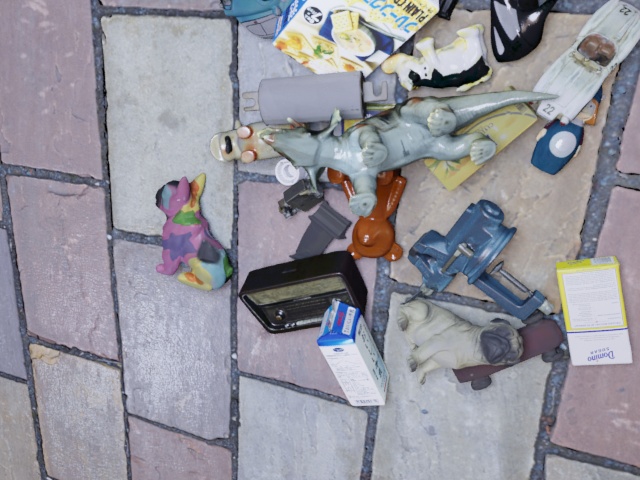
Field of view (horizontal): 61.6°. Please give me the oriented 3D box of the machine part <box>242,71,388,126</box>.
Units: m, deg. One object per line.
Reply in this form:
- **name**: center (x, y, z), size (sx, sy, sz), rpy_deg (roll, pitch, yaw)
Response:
- **machine part**: center (-0.011, -0.231, 0.881), size (0.243, 0.079, 0.079), rpy_deg (-1, 106, 11)

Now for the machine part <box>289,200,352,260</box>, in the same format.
- **machine part**: center (-0.002, -0.003, 1.044), size (0.084, 0.039, 0.139), rpy_deg (38, 115, 2)

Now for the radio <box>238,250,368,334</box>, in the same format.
- **radio**: center (-0.028, 0.106, 1.046), size (0.230, 0.073, 0.131), rpy_deg (-13, 125, 25)

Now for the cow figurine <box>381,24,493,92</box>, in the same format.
- **cow figurine**: center (0.187, -0.278, 0.868), size (0.167, 0.068, 0.098), rpy_deg (-12, 107, 26)

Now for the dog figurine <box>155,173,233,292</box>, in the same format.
- **dog figurine**: center (-0.256, -0.024, 1.104), size (0.192, 0.108, 0.219), rpy_deg (19, 110, 17)

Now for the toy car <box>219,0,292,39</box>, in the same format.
- **toy car**: center (-0.089, -0.399, 0.922), size (0.162, 0.109, 0.102), rpy_deg (-4, 121, 31)

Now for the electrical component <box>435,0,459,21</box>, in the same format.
- **electrical component**: center (0.178, -0.425, 0.829), size (0.115, 0.058, 0.134), rpy_deg (27, 115, 10)

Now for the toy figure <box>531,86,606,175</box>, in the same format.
- **toy figure**: center (0.385, -0.175, 0.825), size (0.064, 0.058, 0.154), rpy_deg (14, 115, -24)

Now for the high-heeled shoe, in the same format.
- **high-heeled shoe**: center (0.270, -0.398, 0.810), size (0.249, 0.086, 0.145), rpy_deg (65, 148, 12)

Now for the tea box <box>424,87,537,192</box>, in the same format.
- **tea box**: center (0.256, -0.162, 0.856), size (0.068, 0.098, 0.169), rpy_deg (48, 118, 3)

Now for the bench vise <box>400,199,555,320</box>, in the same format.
- **bench vise**: center (0.274, 0.057, 0.908), size (0.241, 0.129, 0.223), rpy_deg (39, 119, 11)

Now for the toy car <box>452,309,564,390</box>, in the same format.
- **toy car**: center (0.332, 0.198, 0.962), size (0.202, 0.053, 0.089), rpy_deg (-31, 88, 23)

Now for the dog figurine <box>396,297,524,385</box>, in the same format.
- **dog figurine**: center (0.241, 0.154, 0.942), size (0.191, 0.121, 0.172), rpy_deg (-19, 64, 12)

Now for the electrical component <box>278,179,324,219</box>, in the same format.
- **electrical component**: center (-0.035, -0.075, 1.007), size (0.102, 0.078, 0.045), rpy_deg (-29, 56, 22)

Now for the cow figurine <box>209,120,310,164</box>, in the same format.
- **cow figurine**: center (-0.112, -0.186, 0.997), size (0.195, 0.127, 0.085), rpy_deg (-7, 104, 9)

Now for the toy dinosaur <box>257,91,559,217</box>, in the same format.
- **toy dinosaur**: center (0.118, -0.156, 0.798), size (0.405, 0.192, 0.131), rpy_deg (-17, 126, -4)

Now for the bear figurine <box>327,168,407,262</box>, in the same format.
- **bear figurine**: center (0.084, -0.048, 0.947), size (0.120, 0.132, 0.195), rpy_deg (7, 103, 22)

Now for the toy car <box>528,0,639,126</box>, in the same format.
- **toy car**: center (0.382, -0.253, 0.767), size (0.073, 0.056, 0.201), rpy_deg (40, 89, 14)
